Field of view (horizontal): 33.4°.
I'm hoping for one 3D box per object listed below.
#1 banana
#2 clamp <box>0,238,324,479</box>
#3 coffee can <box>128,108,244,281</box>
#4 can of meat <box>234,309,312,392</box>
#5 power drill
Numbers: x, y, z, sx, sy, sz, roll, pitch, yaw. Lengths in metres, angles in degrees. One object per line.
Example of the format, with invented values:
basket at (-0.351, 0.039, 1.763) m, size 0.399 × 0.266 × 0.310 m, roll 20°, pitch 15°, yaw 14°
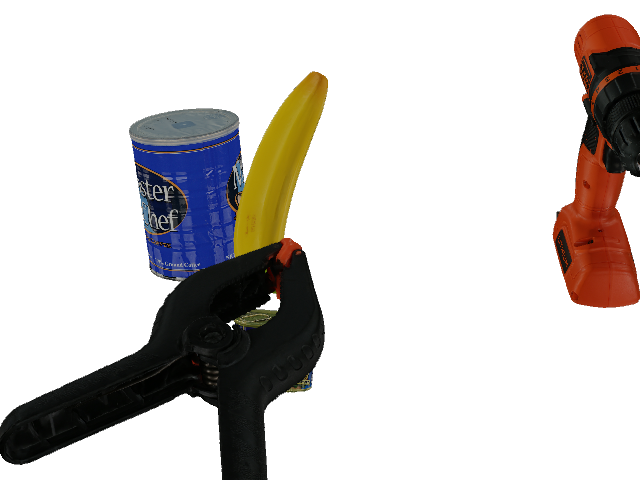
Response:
banana at (-0.031, -0.036, 0.805) m, size 0.070 × 0.197 × 0.037 m, roll -20°, pitch -40°, yaw 41°
clamp at (-0.041, 0.061, 0.470) m, size 0.120 × 0.039 × 0.171 m, roll 28°, pitch 48°, yaw 21°
coffee can at (-0.122, -0.045, 1.018) m, size 0.103 × 0.140 × 0.103 m, roll -4°, pitch 22°, yaw 1°
can of meat at (-0.055, 0.130, 1.260) m, size 0.102 × 0.084 × 0.057 m, roll 5°, pitch 12°, yaw -2°
power drill at (0.212, -0.045, 0.765) m, size 0.057 × 0.188 × 0.184 m, roll 2°, pitch 36°, yaw 3°
